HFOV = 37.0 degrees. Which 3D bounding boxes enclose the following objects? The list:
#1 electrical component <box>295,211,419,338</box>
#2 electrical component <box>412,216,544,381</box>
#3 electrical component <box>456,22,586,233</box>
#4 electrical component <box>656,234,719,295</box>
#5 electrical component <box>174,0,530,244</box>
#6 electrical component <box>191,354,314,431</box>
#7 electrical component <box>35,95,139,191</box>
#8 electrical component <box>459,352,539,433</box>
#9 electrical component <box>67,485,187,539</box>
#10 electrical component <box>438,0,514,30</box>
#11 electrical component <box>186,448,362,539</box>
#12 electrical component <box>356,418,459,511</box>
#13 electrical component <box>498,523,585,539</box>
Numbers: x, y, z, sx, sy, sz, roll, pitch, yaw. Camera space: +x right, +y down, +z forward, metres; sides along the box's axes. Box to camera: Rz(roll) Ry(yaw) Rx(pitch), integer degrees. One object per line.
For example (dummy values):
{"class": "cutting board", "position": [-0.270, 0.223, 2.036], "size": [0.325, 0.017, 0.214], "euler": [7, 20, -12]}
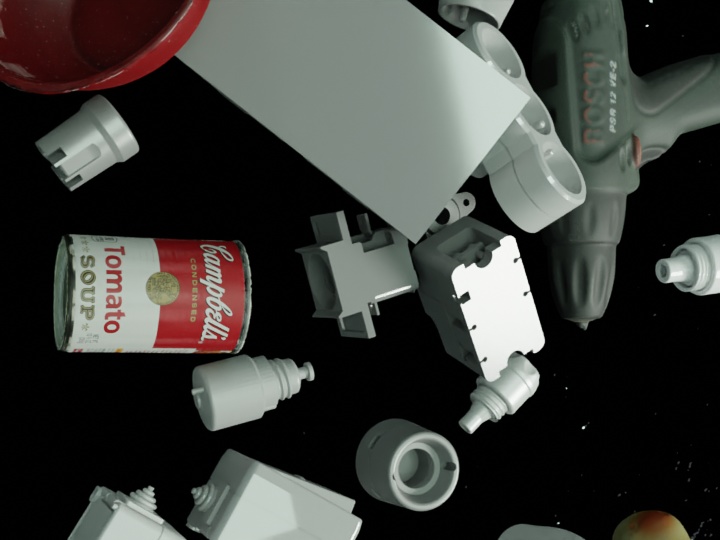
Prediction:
{"class": "electrical component", "position": [0.000, 0.000, 0.684], "size": [0.064, 0.042, 0.081], "euler": [-17, 97, -24]}
{"class": "electrical component", "position": [0.075, 0.017, 0.699], "size": [0.050, 0.056, 0.089], "euler": [-31, 121, -17]}
{"class": "electrical component", "position": [0.084, -0.085, 0.706], "size": [0.052, 0.074, 0.138], "euler": [-5, 66, -53]}
{"class": "electrical component", "position": [0.247, -0.003, 0.787], "size": [0.062, 0.043, 0.043], "euler": [-7, 92, -21]}
{"class": "electrical component", "position": [-0.009, -0.114, 0.639], "size": [0.186, 0.060, 0.105], "euler": [38, 91, 0]}
{"class": "electrical component", "position": [-0.066, 0.071, 0.656], "size": [0.078, 0.040, 0.040], "euler": [-13, 94, -22]}
{"class": "electrical component", "position": [-0.158, -0.072, 0.620], "size": [0.046, 0.040, 0.040], "euler": [-37, 103, -14]}
{"class": "electrical component", "position": [0.091, 0.085, 0.725], "size": [0.061, 0.035, 0.035], "euler": [-44, 105, -15]}
{"class": "electrical component", "position": [-0.137, 0.170, 0.613], "size": [0.061, 0.062, 0.096], "euler": [35, 77, -19]}
{"class": "electrical component", "position": [0.068, -0.209, 0.714], "size": [0.079, 0.043, 0.077], "euler": [20, 82, -22]}
{"class": "electrical component", "position": [-0.056, 0.146, 0.648], "size": [0.096, 0.062, 0.061], "euler": [33, 77, -19]}
{"class": "electrical component", "position": [0.031, 0.126, 0.693], "size": [0.055, 0.047, 0.055], "euler": [0, 89, -23]}
{"class": "electrical component", "position": [0.128, 0.216, 0.716], "size": [0.043, 0.077, 0.079], "euler": [-8, 93, -23]}
